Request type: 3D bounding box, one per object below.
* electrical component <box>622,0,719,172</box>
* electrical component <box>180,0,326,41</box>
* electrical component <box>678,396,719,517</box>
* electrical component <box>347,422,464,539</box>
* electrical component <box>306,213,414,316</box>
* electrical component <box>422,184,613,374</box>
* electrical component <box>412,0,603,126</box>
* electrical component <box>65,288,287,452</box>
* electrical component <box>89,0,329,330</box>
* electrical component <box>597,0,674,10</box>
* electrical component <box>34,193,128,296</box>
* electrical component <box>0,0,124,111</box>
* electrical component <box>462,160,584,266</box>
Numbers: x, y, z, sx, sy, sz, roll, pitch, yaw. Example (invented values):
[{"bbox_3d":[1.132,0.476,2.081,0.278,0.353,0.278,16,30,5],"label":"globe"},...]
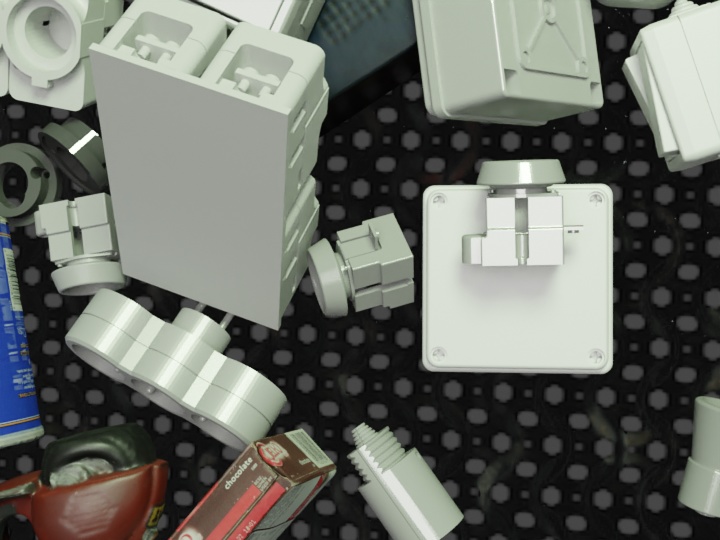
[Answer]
[{"bbox_3d":[0.191,-0.110,0.625,0.061,0.062,0.096,-18,87,8],"label":"electrical component"},{"bbox_3d":[-0.070,-0.163,0.591,0.096,0.061,0.061,25,93,8],"label":"electrical component"},{"bbox_3d":[0.211,0.111,0.629,0.044,0.044,0.065,14,96,8],"label":"electrical component"},{"bbox_3d":[0.022,0.129,0.655,0.043,0.043,0.081,-36,84,6],"label":"electrical component"},{"bbox_3d":[0.000,0.000,0.647,0.055,0.066,0.048,-16,52,-9],"label":"electrical component"},{"bbox_3d":[0.093,0.005,0.640,0.109,0.056,0.108,0,89,8],"label":"electrical component"},{"bbox_3d":[0.084,-0.142,0.614,0.056,0.109,0.108,-9,87,42],"label":"electrical component"},{"bbox_3d":[-0.106,0.049,0.671,0.138,0.052,0.073,29,68,7],"label":"electrical component"},{"bbox_3d":[-0.081,-0.057,0.608,0.105,0.186,0.060,20,54,8],"label":"electrical component"},{"bbox_3d":[0.166,-0.205,0.632,0.054,0.059,0.095,6,90,8],"label":"electrical component"},{"bbox_3d":[-0.173,-0.015,0.685,0.066,0.048,0.055,-10,80,8],"label":"electrical component"},{"bbox_3d":[-0.231,-0.160,0.674,0.150,0.061,0.089,12,111,8],"label":"electrical component"},{"bbox_3d":[0.089,-0.032,0.589,0.066,0.048,0.055,-1,96,8],"label":"electrical component"}]
